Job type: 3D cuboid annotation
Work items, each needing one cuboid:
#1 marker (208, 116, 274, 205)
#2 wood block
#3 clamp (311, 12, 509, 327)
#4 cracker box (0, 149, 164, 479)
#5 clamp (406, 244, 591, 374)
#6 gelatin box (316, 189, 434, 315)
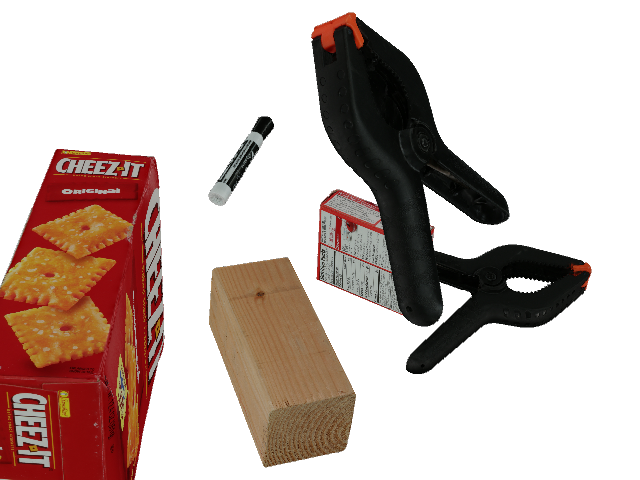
[{"bbox_3d":[-0.078,-0.083,1.078,0.020,0.121,0.020,18,-37,14],"label":"marker"},{"bbox_3d":[-0.045,0.121,1.112,0.090,0.090,0.206,-8,42,-18],"label":"wood block"},{"bbox_3d":[0.043,-0.040,0.591,0.039,0.171,0.120,-21,28,37],"label":"clamp"},{"bbox_3d":[-0.135,0.070,0.614,0.072,0.164,0.213,4,34,-2],"label":"cracker box"},{"bbox_3d":[0.155,0.054,0.999,0.210,0.164,0.036,-2,-44,-5],"label":"clamp"},{"bbox_3d":[0.041,0.010,0.815,0.089,0.073,0.030,23,42,26],"label":"gelatin box"}]
